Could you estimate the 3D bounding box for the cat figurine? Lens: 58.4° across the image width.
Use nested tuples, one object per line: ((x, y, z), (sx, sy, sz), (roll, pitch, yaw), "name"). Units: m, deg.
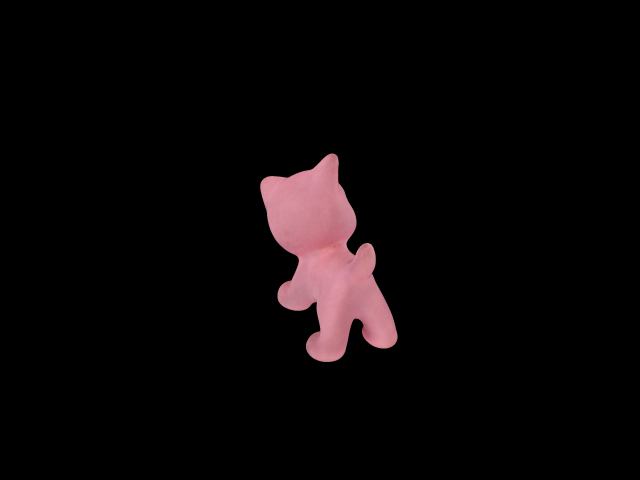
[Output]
((0.004, 0.001, 0.400), (0.067, 0.118, 0.127), (-13, 32, -22), "cat figurine")
